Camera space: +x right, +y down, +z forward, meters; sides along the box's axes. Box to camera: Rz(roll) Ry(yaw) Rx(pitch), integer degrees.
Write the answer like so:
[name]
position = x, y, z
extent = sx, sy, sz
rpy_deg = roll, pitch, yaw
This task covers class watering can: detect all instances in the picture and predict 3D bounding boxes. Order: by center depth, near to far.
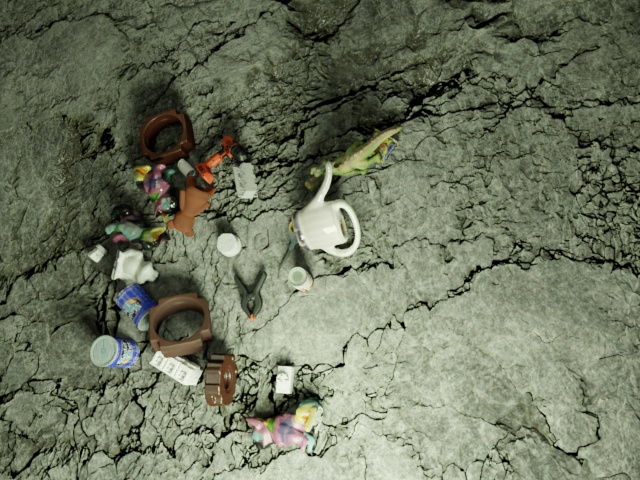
[watering can]
position = 0.005, -0.087, 1.729
extent = 0.223, 0.106, 0.342
rpy_deg = -15, 112, 17

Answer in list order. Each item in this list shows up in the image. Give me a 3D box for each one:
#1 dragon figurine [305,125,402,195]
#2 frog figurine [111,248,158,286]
[dragon figurine]
position = 0.080, -0.264, 1.745
extent = 0.246, 0.403, 0.123
rpy_deg = -26, 83, -37
[frog figurine]
position = -0.681, 0.104, 1.912
extent = 0.159, 0.121, 0.140
rpy_deg = 13, 64, -20
